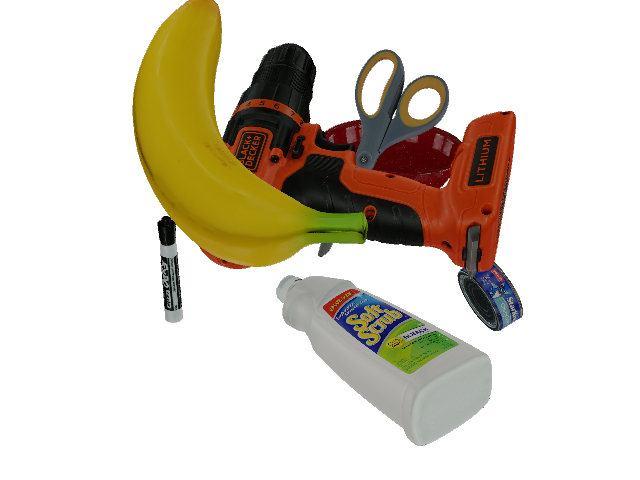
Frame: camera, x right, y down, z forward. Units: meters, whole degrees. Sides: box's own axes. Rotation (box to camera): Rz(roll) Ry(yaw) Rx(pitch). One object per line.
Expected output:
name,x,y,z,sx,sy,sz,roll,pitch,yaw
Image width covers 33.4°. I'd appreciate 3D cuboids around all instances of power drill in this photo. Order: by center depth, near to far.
power drill,0.028,-0.053,0.688,0.188,0.184,0.057,6,-36,12

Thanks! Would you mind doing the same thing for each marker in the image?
marker,-0.156,0.030,1.108,0.020,0.121,0.020,0,29,0

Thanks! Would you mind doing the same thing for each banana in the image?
banana,-0.049,-0.048,0.476,0.069,0.037,0.198,-15,46,-17

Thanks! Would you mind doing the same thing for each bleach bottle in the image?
bleach bottle,0.038,0.094,1.001,0.102,0.068,0.251,-24,34,-32

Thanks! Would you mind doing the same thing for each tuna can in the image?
tuna can,0.198,0.063,1.251,0.033,0.086,0.086,-31,6,-11

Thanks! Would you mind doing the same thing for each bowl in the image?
bowl,0.078,-0.082,1.181,0.162,0.055,0.162,3,27,-2

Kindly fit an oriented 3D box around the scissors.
scissors,0.061,-0.077,0.972,0.096,0.202,0.016,8,-11,11
